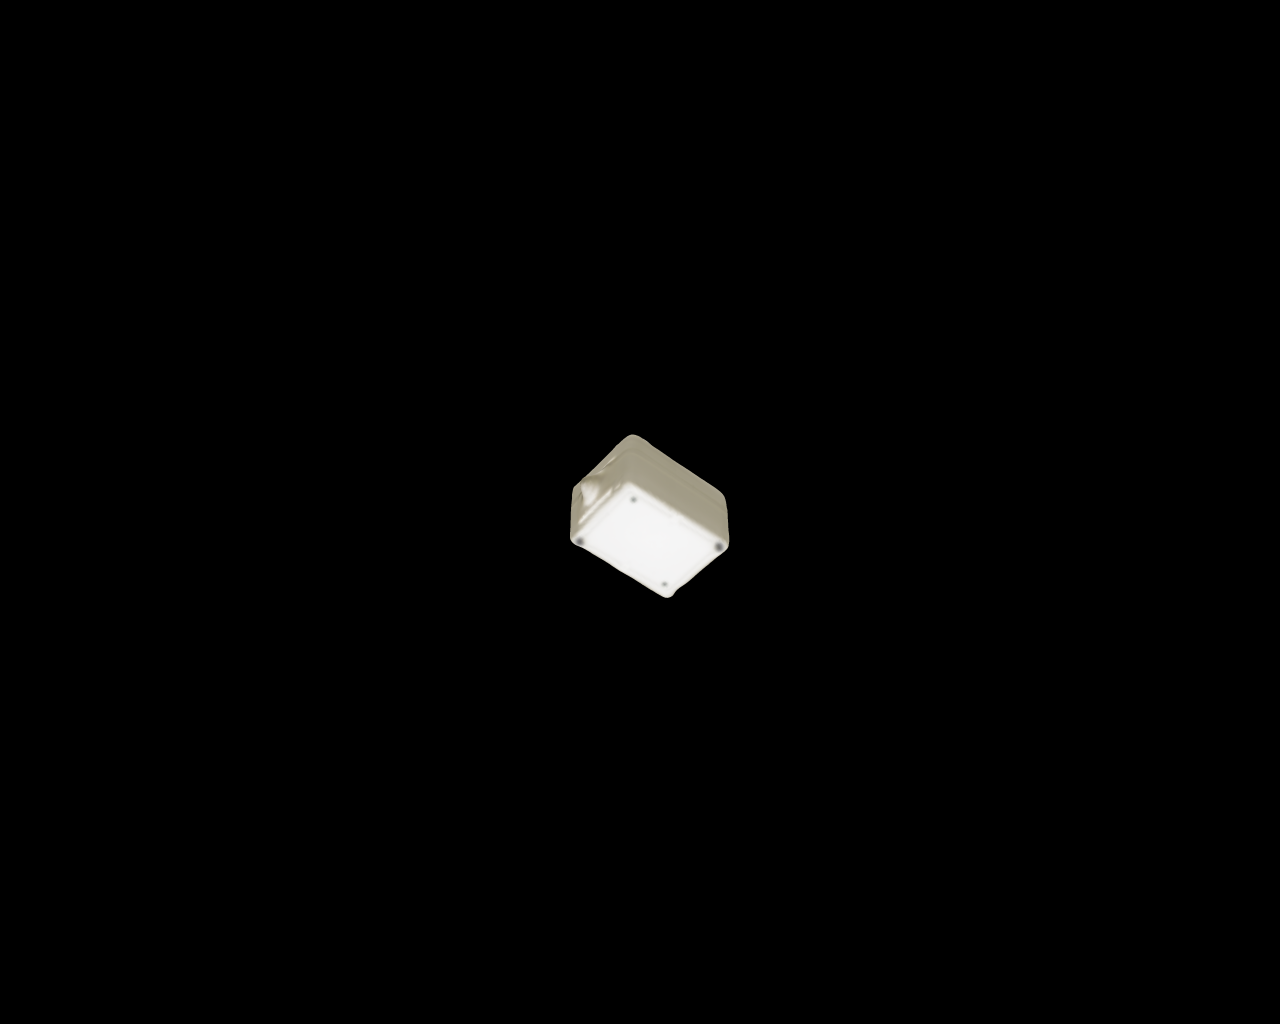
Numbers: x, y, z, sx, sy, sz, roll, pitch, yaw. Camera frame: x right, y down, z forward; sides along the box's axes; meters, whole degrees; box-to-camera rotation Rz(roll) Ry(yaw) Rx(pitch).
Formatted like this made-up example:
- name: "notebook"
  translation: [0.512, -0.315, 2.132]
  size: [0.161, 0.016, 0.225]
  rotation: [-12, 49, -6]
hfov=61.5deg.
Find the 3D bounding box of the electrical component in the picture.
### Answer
- name: "electrical component"
  translation: [0.001, -0.003, 0.650]
  size: [0.096, 0.061, 0.061]
  rotation: [33, -58, -24]
